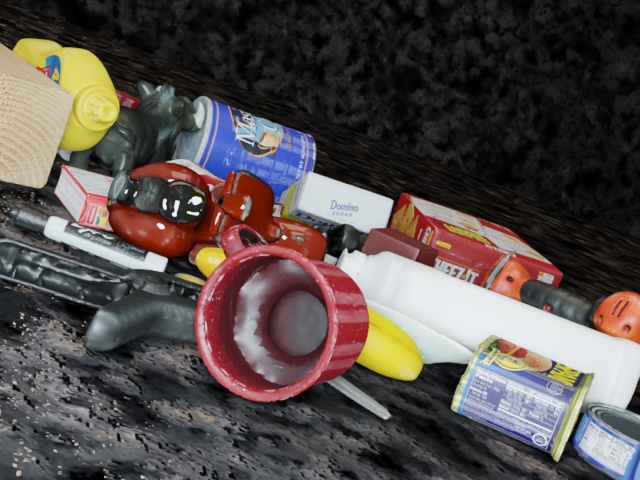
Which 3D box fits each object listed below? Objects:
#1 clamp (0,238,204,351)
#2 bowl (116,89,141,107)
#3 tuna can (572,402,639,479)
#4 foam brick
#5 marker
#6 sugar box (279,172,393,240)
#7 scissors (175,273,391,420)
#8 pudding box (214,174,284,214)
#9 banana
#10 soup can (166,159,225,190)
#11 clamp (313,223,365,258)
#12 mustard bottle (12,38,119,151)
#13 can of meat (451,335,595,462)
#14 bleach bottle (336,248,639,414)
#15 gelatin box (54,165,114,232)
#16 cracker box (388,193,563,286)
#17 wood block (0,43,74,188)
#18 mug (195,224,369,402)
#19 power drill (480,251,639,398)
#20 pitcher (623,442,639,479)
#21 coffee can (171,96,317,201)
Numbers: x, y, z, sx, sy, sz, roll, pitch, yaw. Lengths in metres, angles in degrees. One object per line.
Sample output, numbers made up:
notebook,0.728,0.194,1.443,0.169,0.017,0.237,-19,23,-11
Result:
clamp,-0.124,0.035,0.674,0.120,0.039,0.171,34,10,27
bowl,-0.285,-0.161,1.305,0.162,0.055,0.162,21,10,-4
tuna can,0.234,0.156,0.799,0.086,0.034,0.086,21,10,-4
foam brick,0.064,0.033,0.961,0.053,0.078,0.051,27,13,25
marker,-0.174,0.001,0.800,0.121,0.020,0.020,22,10,-4
sugar box,0.010,-0.028,1.126,0.093,0.048,0.176,18,-5,-8
scissors,-0.018,0.072,0.761,0.202,0.016,0.096,27,11,24
pudding box,-0.107,-0.043,1.107,0.114,0.039,0.089,26,11,21
banana,0.004,0.058,0.759,0.197,0.037,0.070,31,-23,-19
soup can,-0.107,-0.026,0.942,0.068,0.068,0.102,14,12,-37
clamp,-0.007,0.001,1.047,0.165,0.036,0.209,12,-5,24
mustard bottle,-0.240,-0.135,1.012,0.058,0.096,0.192,-1,14,-37
can of meat,0.151,0.114,0.789,0.084,0.057,0.102,22,9,17
bleach bottle,0.131,0.069,0.882,0.250,0.068,0.103,24,-9,-6
gelatin box,-0.182,-0.031,0.919,0.073,0.030,0.089,13,13,-32
cracker box,0.181,0.017,1.310,0.164,0.072,0.214,19,11,-10
wood block,-0.314,-0.129,0.979,0.090,0.091,0.206,14,13,-38
mug,-0.025,0.042,0.670,0.117,0.093,0.081,57,16,15
power drill,0.253,0.090,1.015,0.188,0.057,0.184,21,-23,43
pitcher,0.298,0.176,0.621,0.242,0.149,0.145,17,-5,-41
coffee can,-0.090,-0.097,1.243,0.140,0.103,0.103,18,11,-24
